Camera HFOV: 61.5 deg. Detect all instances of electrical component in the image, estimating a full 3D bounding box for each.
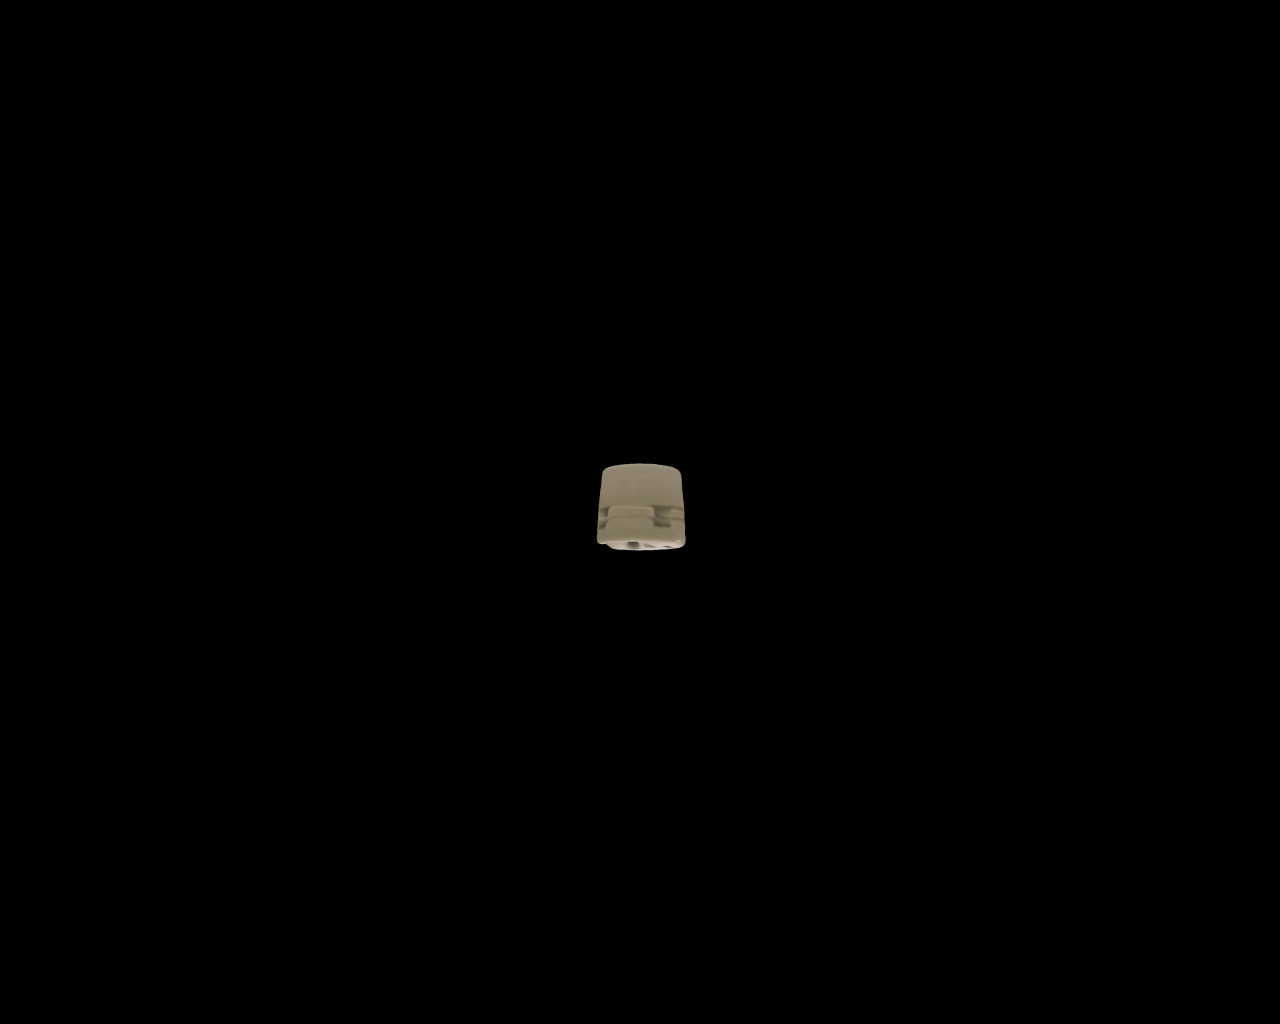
[{"bbox_3d":[0.001,-0.003,0.650,0.055,0.047,0.055,0,-9,0],"label":"electrical component"}]
